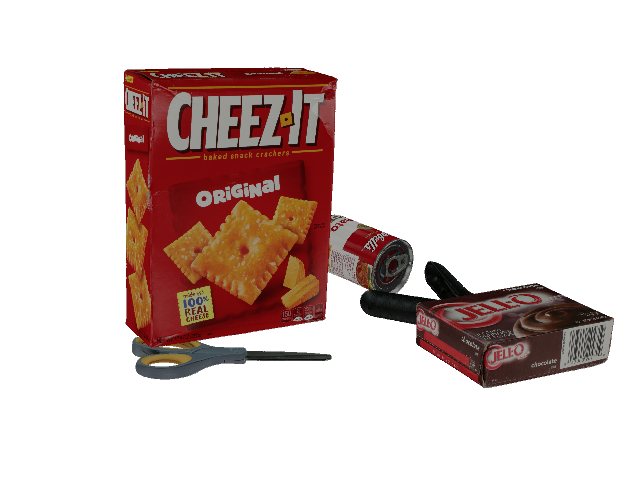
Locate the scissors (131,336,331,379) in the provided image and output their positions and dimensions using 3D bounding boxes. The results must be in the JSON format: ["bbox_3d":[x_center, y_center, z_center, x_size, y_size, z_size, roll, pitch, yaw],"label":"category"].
[{"bbox_3d":[-0.095,0.121,1.061,0.202,0.016,0.096,6,17,8],"label":"scissors"}]

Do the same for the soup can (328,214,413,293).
[{"bbox_3d":[0.045,0.016,1.210,0.102,0.068,0.068,23,15,40],"label":"soup can"}]

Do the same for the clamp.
[{"bbox_3d":[0.137,0.065,1.013,0.172,0.039,0.120,21,34,26],"label":"clamp"}]

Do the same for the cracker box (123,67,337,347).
[{"bbox_3d":[-0.073,-0.030,0.873,0.163,0.214,0.072,-6,18,-29],"label":"cracker box"}]

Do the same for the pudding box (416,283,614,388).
[{"bbox_3d":[0.138,0.066,0.771,0.113,0.039,0.090,-6,18,-26],"label":"pudding box"}]
